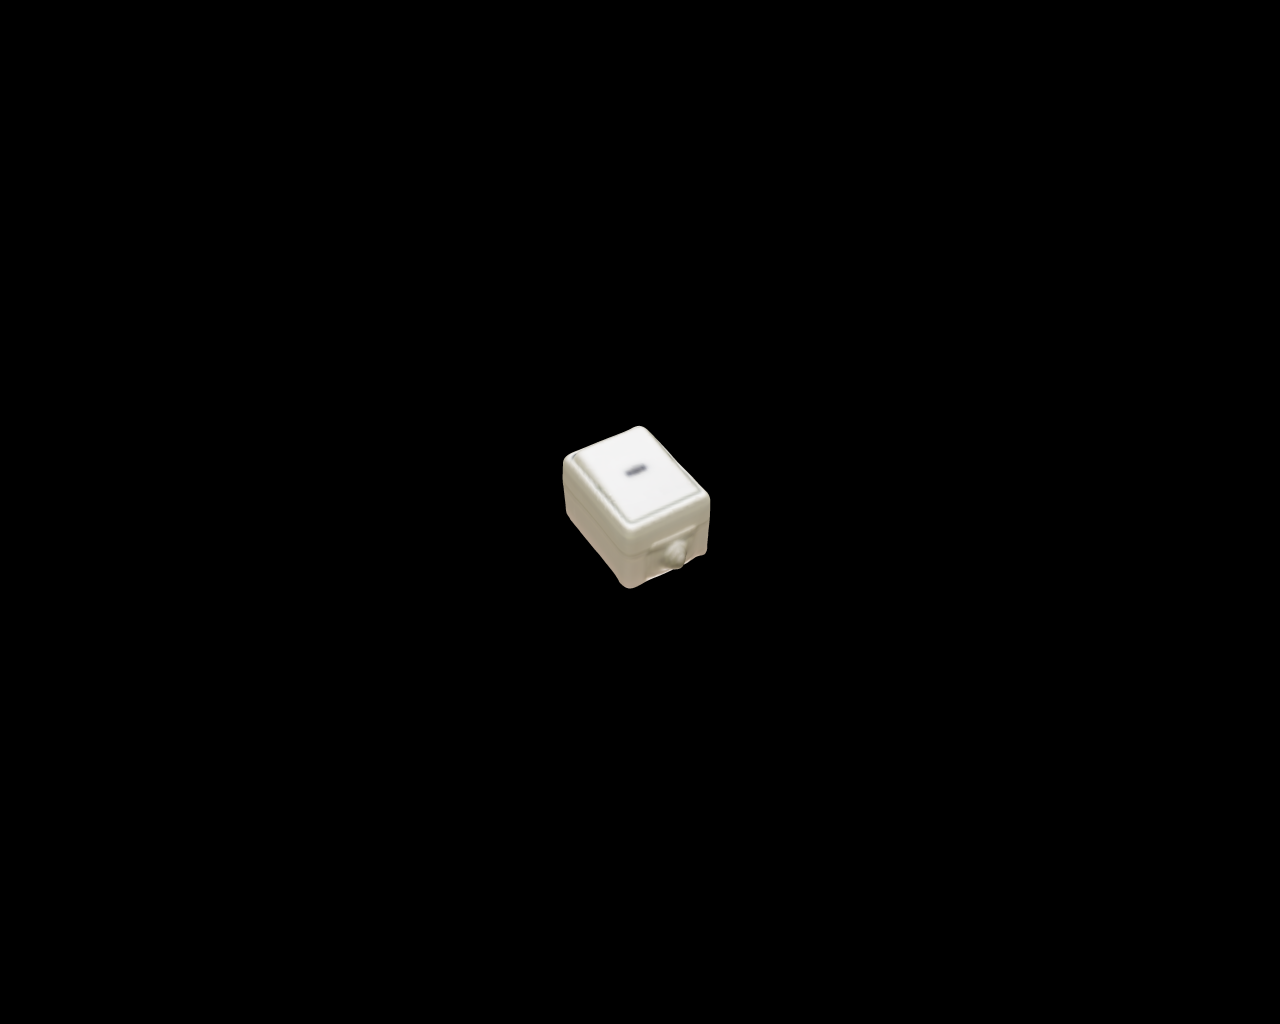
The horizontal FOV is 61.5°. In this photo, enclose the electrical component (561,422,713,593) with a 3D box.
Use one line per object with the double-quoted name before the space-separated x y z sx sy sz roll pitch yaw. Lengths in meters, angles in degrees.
"electrical component" 0.001 -0.003 0.650 0.062 0.061 0.096 -24 50 -22
